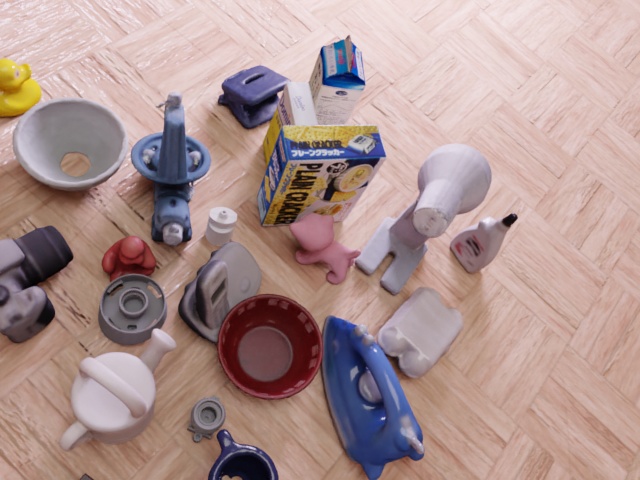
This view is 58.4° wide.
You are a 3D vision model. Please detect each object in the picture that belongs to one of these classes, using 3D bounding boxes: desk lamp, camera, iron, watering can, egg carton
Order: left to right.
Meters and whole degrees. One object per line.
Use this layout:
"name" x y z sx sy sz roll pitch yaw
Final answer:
"camera" -0.414 0.045 0.801 0.137 0.100 0.143 -36 79 -29
"watering can" -0.257 0.188 0.727 0.101 0.194 0.173 20 60 -7
"iron" 0.077 0.212 0.852 0.119 0.141 0.258 -15 70 -23
"egg carton" 0.167 0.153 0.951 0.107 0.069 0.150 43 60 6
"desk lamp" 0.180 -0.038 0.966 0.118 0.213 0.203 36 60 2

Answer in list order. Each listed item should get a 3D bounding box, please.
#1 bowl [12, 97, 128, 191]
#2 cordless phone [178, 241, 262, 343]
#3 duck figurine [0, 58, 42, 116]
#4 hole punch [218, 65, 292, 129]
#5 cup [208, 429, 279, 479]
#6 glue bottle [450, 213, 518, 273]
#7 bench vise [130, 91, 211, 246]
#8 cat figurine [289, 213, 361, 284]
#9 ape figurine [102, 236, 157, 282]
"bowl" -0.392 -0.141 0.914 0.168 0.074 0.167 7 63 -14
"cordless phone" -0.138 0.058 0.834 0.094 0.185 0.148 30 60 -1
"duck figurine" -0.511 -0.254 0.926 0.105 0.086 0.077 -27 75 -27
"hole punch" -0.122 -0.277 1.058 0.109 0.091 0.101 -36 79 -29
"cup" -0.114 0.315 0.767 0.092 0.095 0.117 -21 73 -25
"glue bottle" 0.295 -0.005 1.010 0.037 0.173 0.078 -29 76 -27
"bench vise" -0.212 -0.105 0.870 0.122 0.219 0.207 -18 71 -24
"cat figurine" 0.009 0.003 0.946 0.128 0.117 0.067 29 60 -2
"ape figurine" -0.284 0.023 0.858 0.078 0.092 0.076 19 61 -8
